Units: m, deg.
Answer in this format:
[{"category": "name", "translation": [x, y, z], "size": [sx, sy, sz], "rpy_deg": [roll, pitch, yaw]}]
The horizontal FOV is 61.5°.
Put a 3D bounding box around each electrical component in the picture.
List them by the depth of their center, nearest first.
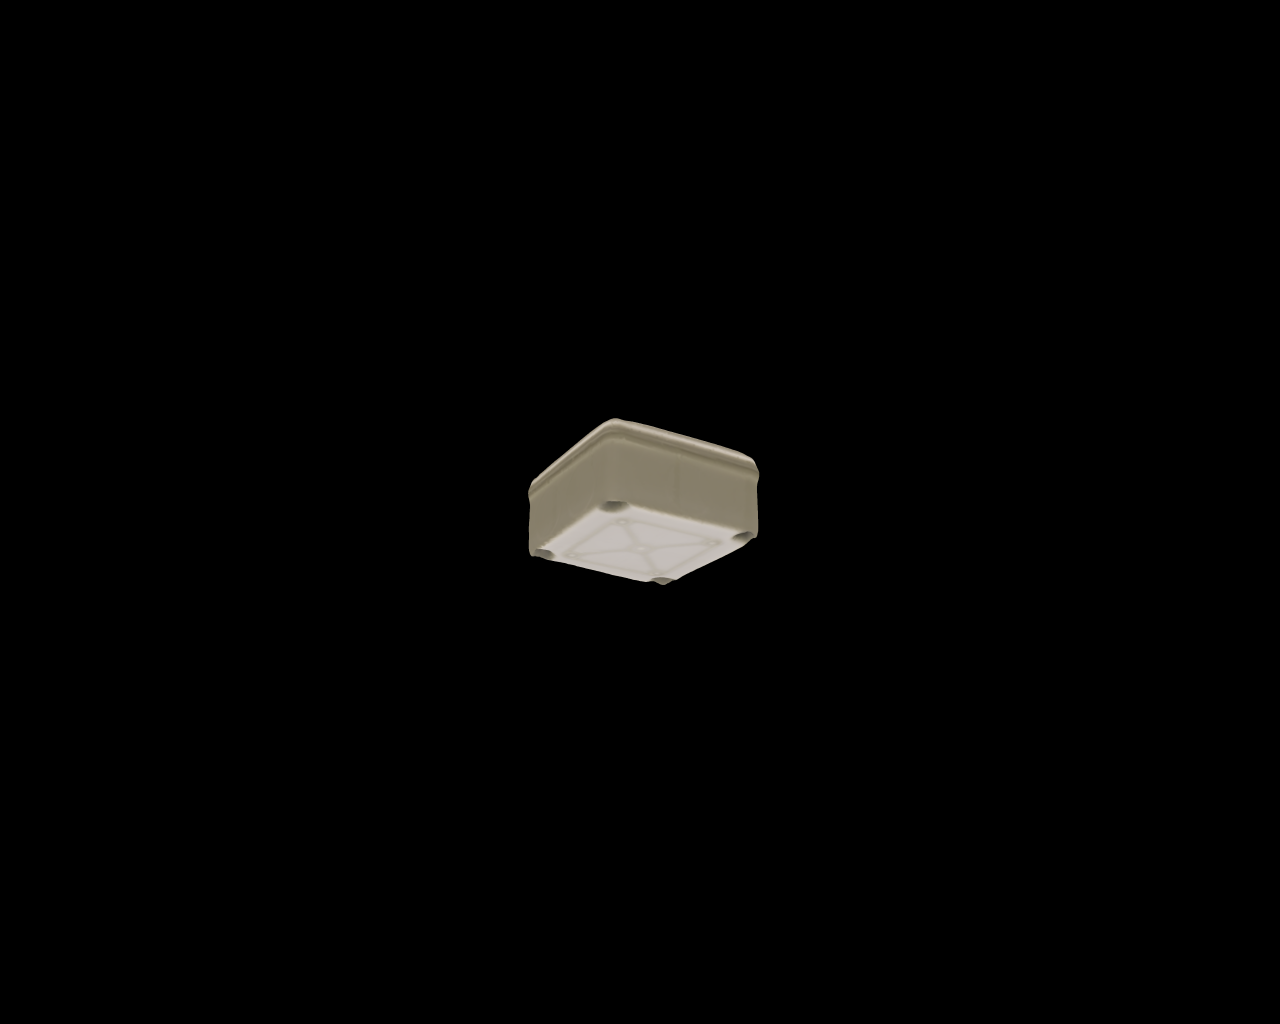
[{"category": "electrical component", "translation": [0.001, -0.003, 0.650], "size": [0.109, 0.056, 0.108], "rpy_deg": [14, -27, -29]}]
